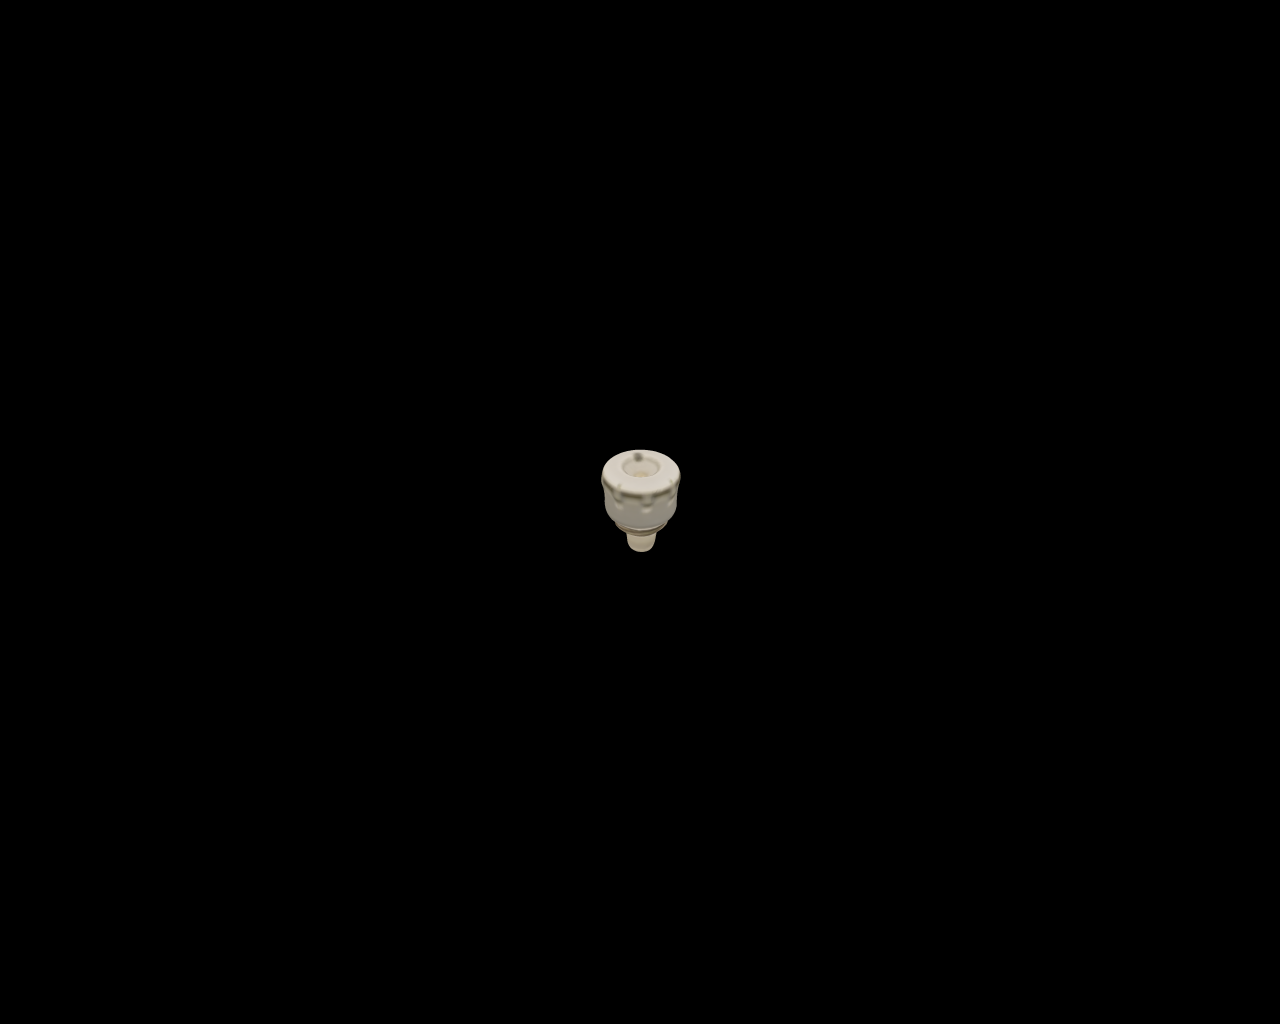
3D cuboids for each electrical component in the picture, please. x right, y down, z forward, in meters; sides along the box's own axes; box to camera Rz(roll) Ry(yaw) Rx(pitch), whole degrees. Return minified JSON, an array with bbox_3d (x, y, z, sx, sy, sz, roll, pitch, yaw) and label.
[{"bbox_3d":[0.001,-0.003,0.650,0.048,0.062,0.048,0,36,0],"label":"electrical component"}]
